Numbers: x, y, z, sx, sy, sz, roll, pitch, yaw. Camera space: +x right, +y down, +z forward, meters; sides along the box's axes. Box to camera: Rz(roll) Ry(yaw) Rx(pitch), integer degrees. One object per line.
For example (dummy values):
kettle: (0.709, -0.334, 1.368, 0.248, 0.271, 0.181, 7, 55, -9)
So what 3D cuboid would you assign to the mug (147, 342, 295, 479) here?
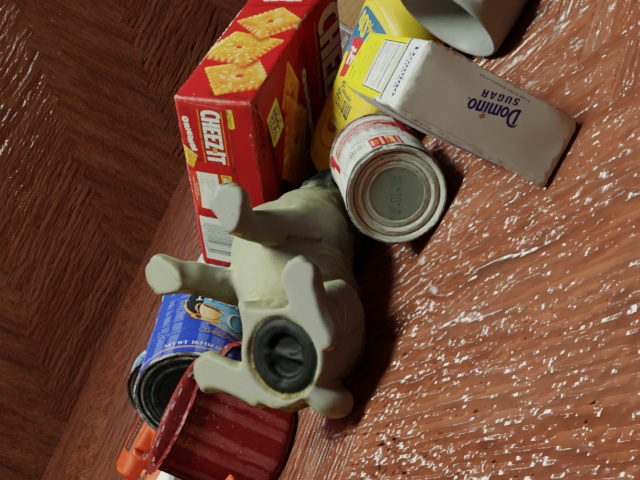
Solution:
mug: (-0.066, 0.133, 0.787, 0.117, 0.081, 0.093, -68, 13, -17)

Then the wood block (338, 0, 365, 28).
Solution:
wood block: (0.034, -0.278, 1.211, 0.206, 0.090, 0.090, -41, 25, 60)

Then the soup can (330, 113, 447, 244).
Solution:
soup can: (0.045, -0.044, 0.722, 0.068, 0.068, 0.102, -61, 12, 13)

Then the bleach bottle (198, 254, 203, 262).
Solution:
bleach bottle: (-0.110, 0.015, 1.278, 0.103, 0.068, 0.250, -50, 16, 45)

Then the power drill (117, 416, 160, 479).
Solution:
power drill: (-0.164, 0.240, 1.047, 0.184, 0.057, 0.188, -60, 15, 3)

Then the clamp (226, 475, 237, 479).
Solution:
clamp: (-0.115, 0.253, 0.743, 0.210, 0.036, 0.164, -55, -13, 20)

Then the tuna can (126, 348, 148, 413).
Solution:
tuna can: (-0.162, 0.154, 1.143, 0.086, 0.086, 0.033, -58, 11, 23)

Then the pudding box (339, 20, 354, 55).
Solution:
pudding box: (0.004, -0.175, 1.127, 0.090, 0.039, 0.113, 41, 113, 43)

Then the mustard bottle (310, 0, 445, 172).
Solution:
mustard bottle: (0.050, -0.130, 0.815, 0.096, 0.058, 0.192, -113, 38, -49)

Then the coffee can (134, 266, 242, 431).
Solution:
coffee can: (-0.105, 0.101, 0.968, 0.103, 0.102, 0.140, -57, 14, 29)

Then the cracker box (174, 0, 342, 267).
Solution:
cracker box: (-0.039, -0.102, 0.896, 0.213, 0.072, 0.164, -63, -25, -47)

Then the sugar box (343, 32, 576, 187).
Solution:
sugar box: (0.074, -0.081, 0.618, 0.048, 0.093, 0.176, -63, 13, 5)
